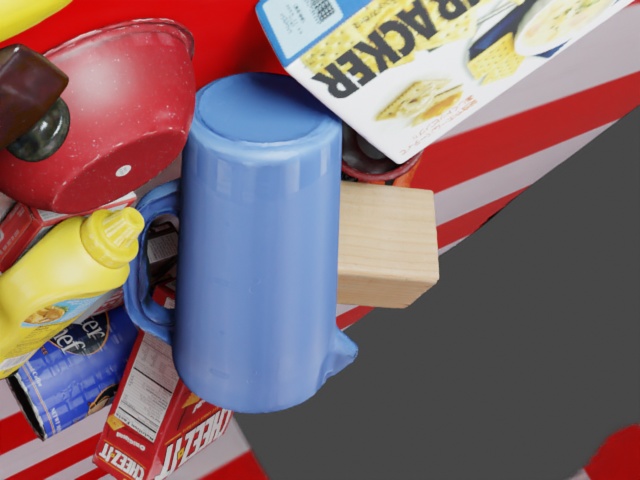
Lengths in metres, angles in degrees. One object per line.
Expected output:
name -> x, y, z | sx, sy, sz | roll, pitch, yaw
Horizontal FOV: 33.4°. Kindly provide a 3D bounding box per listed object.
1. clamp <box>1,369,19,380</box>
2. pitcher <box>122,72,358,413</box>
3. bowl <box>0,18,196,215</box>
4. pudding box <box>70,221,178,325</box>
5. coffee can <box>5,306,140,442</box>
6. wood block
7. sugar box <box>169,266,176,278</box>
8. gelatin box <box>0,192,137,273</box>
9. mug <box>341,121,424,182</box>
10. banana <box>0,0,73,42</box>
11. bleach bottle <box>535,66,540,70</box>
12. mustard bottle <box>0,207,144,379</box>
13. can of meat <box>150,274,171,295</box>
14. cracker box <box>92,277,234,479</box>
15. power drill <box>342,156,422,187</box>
clamp -> -0.329, 0.124, 0.920 | 0.171, 0.039, 0.120 | -24, 163, -19
pitcher -> -0.056, 0.002, 0.792 | 0.149, 0.145, 0.243 | -20, 136, -27
bowl -> -0.133, -0.063, 0.643 | 0.162, 0.055, 0.162 | -31, 171, -6
pudding box -> -0.186, 0.032, 0.982 | 0.089, 0.039, 0.114 | -22, 166, -46
coffee can -> -0.243, 0.127, 1.092 | 0.140, 0.103, 0.103 | -27, 169, -24
wood block -> -0.006, 0.002, 0.964 | 0.205, 0.090, 0.091 | 5, 158, -16
sugar box -> -0.098, 0.022, 1.185 | 0.093, 0.048, 0.176 | -34, 171, 9
gelatin box -> -0.189, -0.015, 0.777 | 0.089, 0.030, 0.073 | -21, 167, -46
mug -> 0.040, -0.094, 0.952 | 0.117, 0.093, 0.081 | -5, 178, 7
banana -> -0.170, -0.094, 0.427 | 0.070, 0.037, 0.197 | -38, 168, 36
bleach bottle -> 0.144, -0.191, 0.844 | 0.102, 0.068, 0.250 | -38, 166, 9
mustard bottle -> -0.190, 0.035, 0.748 | 0.192, 0.058, 0.096 | -35, 170, 29
can of meat -> -0.161, 0.084, 1.187 | 0.058, 0.084, 0.101 | -38, 169, 32
cracker box -> -0.123, 0.126, 1.056 | 0.164, 0.072, 0.214 | -27, 144, -60
power drill -> 0.035, -0.030, 1.129 | 0.184, 0.057, 0.187 | -66, 163, 7
